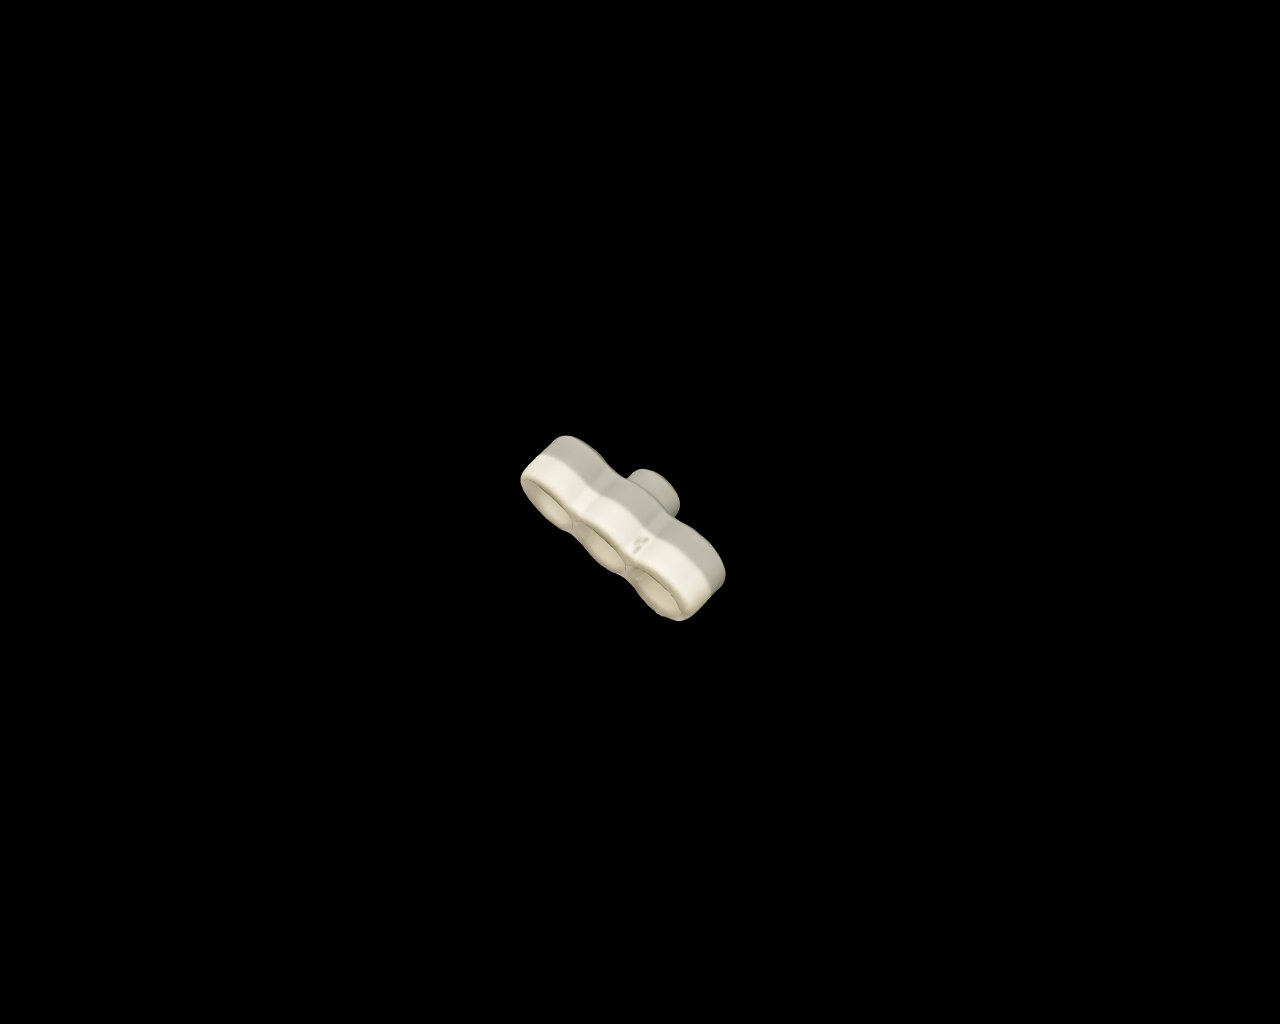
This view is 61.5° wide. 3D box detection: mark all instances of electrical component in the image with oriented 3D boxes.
[{"bbox_3d":[0.001,-0.003,0.650,0.138,0.074,0.052,38,-21,18],"label":"electrical component"}]
